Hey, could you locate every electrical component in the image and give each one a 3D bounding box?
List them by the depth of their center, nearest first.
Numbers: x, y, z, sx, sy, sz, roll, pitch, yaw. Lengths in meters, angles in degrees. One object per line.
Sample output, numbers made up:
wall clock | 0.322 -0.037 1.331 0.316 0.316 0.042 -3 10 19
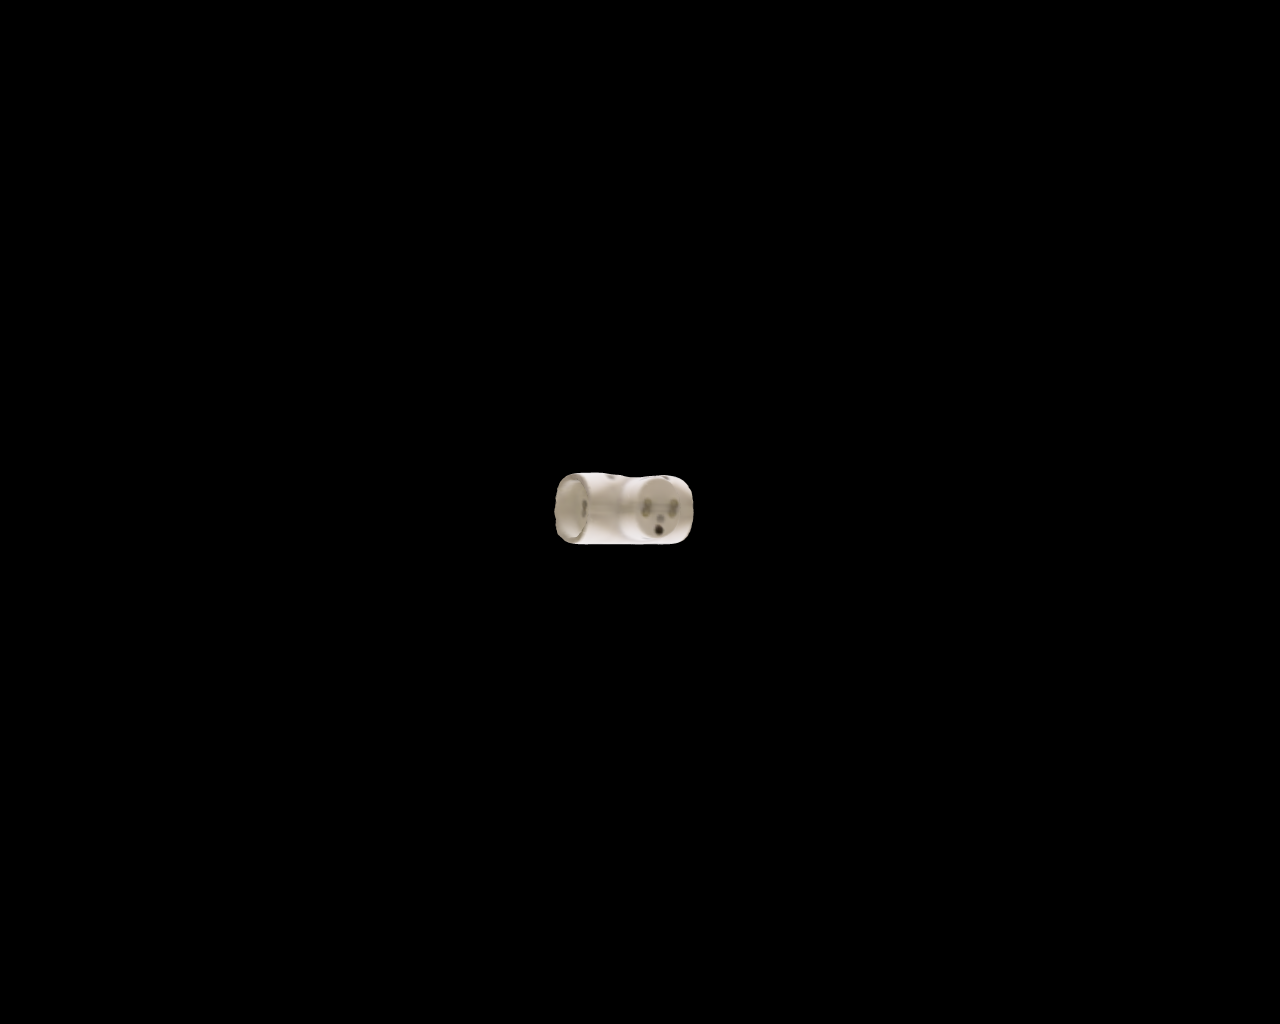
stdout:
electrical component | 0.001 -0.003 0.650 0.077 0.044 0.079 1 -2 -34
